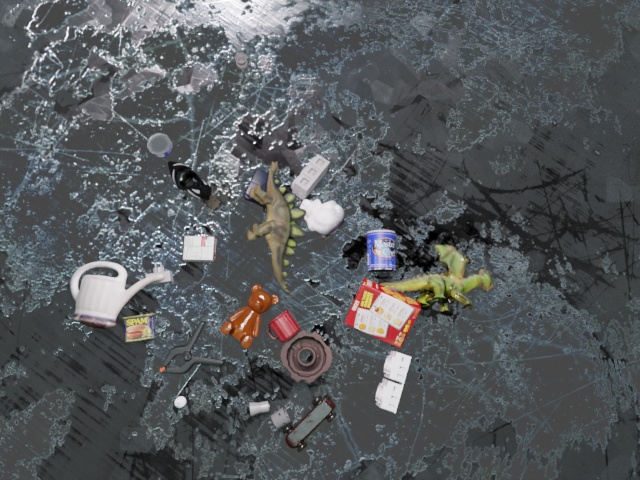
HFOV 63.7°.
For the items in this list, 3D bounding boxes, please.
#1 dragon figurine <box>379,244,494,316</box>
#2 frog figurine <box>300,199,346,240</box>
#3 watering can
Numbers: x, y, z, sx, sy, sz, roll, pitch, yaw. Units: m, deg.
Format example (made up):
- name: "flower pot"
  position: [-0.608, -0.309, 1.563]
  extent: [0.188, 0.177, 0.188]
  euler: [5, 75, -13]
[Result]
- name: "dragon figurine"
  position: [0.429, 0.126, 1.841]
  extent: [0.410, 0.119, 0.248]
  euler: [18, 61, -1]
- name: "frog figurine"
  position: [0.006, -0.093, 1.845]
  extent: [0.137, 0.124, 0.159]
  euler: [-44, 95, 9]
- name: "watering can"
  position: [-0.702, 0.188, 1.738]
  extent: [0.348, 0.103, 0.227]
  euler: [5, 76, 15]
